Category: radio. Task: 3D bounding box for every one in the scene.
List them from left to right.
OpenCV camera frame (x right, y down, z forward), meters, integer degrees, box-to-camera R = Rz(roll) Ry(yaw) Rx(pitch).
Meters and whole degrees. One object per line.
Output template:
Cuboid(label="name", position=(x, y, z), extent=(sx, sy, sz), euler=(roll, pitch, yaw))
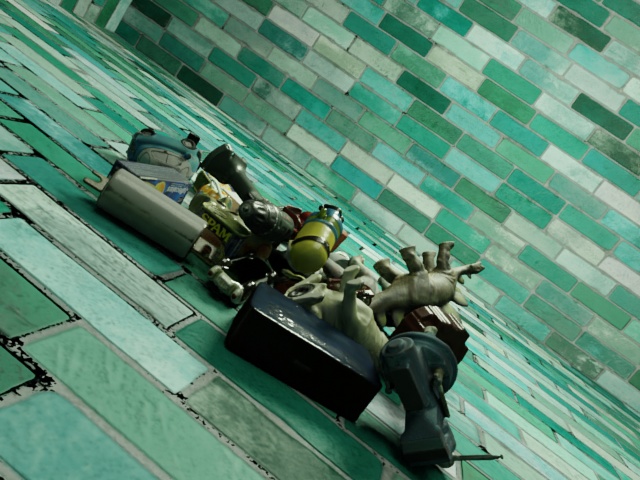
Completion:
Cuboid(label="radio", position=(-0.024, 0.162, 0.810), extent=(0.229, 0.073, 0.131), euler=(35, 10, -11))

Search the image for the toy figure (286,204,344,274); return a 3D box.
Cuboid(label="toy figure", position=(-0.004, -0.006, 1.081), extent=(0.082, 0.089, 0.180), euler=(49, 47, -12))

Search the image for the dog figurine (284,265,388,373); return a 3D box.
Cuboid(label="dog figurine", position=(0.028, 0.160, 0.933), extent=(0.121, 0.172, 0.190), euler=(-62, 139, -70))

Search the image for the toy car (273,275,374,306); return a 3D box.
Cuboid(label="toy car", position=(0.007, 0.097, 1.024), extent=(0.202, 0.053, 0.089), euler=(-3, 26, -18))

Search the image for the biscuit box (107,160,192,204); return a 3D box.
Cuboid(label="biscuit box", position=(-0.333, -0.110, 1.063), extent=(0.063, 0.059, 0.202), euler=(36, 11, 12))

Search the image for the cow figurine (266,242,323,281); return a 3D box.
Cuboid(label="cow figurine", position=(-0.081, 0.045, 1.151), extent=(0.167, 0.068, 0.098), euler=(37, 17, 13))

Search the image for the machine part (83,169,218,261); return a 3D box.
Cuboid(label="machine part", position=(-0.278, -0.043, 0.899), extent=(0.243, 0.079, 0.079), euler=(32, 11, -9))

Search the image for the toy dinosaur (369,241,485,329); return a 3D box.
Cuboid(label="toy dinosaur", position=(0.205, 0.115, 1.152), extent=(0.471, 0.105, 0.198), euler=(-11, 70, -34))

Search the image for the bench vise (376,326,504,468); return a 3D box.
Cuboid(label="bench vise", position=(0.170, 0.223, 0.838), extent=(0.223, 0.129, 0.241), euler=(55, 26, -9))

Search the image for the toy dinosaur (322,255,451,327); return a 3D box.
Cuboid(label="toy dinosaur", position=(0.117, 0.136, 1.244), extent=(0.404, 0.131, 0.192), euler=(23, 15, -24))

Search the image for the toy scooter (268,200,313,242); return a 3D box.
Cuboid(label="toy scooter", position=(-0.050, -0.029, 1.179), extent=(0.184, 0.075, 0.135), euler=(20, 12, -31))

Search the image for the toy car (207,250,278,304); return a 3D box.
Cuboid(label="toy car", position=(-0.133, 0.065, 0.941), extent=(0.073, 0.056, 0.201), euler=(43, 13, 8))

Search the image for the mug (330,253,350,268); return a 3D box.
Cuboid(label="mug", position=(0.051, 0.077, 1.373), extent=(0.109, 0.080, 0.107), euler=(31, 5, -23))

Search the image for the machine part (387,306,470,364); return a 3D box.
Cuboid(label="machine part", position=(0.202, 0.210, 1.029), extent=(0.179, 0.179, 0.056), euler=(27, 17, -37))

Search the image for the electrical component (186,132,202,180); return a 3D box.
Cuboid(label="electrical component", position=(-0.325, -0.196, 1.301), extent=(0.074, 0.119, 0.048), euler=(29, 12, -40))

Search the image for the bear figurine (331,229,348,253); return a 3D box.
Cuboid(label="bear figurine", position=(-0.044, -0.033, 1.432), extent=(0.195, 0.132, 0.120), euler=(38, 6, -16))

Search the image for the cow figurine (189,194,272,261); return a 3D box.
Cuboid(label="cow figurine", position=(-0.182, -0.025, 1.094), extent=(0.195, 0.085, 0.127), euler=(38, 9, -2))

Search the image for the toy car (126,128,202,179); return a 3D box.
Cuboid(label="toy car", position=(-0.346, -0.173, 1.197), extent=(0.161, 0.109, 0.103), euler=(19, 36, -29))

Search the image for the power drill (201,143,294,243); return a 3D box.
Cuboid(label="power drill", position=(-0.137, -0.087, 1.015), extent=(0.207, 0.086, 0.232), euler=(45, 3, 23))
